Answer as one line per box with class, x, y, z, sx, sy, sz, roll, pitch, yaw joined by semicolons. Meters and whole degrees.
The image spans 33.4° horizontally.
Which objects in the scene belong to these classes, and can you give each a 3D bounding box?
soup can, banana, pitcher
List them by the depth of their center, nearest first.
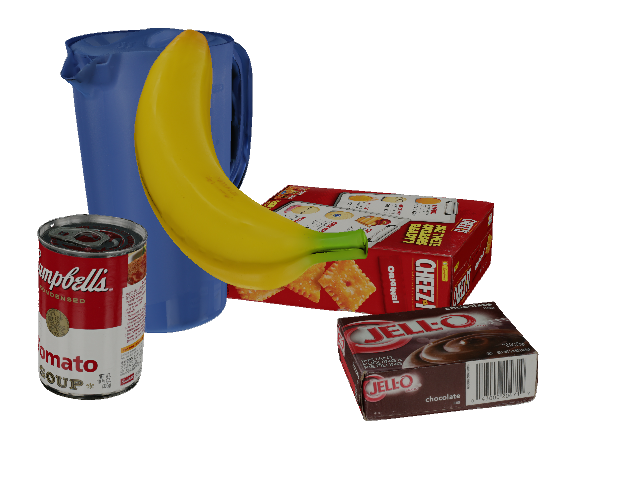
banana;-0.051;-0.035;0.499;0.069;0.037;0.198;-22;46;-16
soup can;-0.147;0.042;0.685;0.068;0.102;0.068;5;21;-2
pitcher;-0.128;-0.055;0.893;0.149;0.243;0.145;-2;19;-5

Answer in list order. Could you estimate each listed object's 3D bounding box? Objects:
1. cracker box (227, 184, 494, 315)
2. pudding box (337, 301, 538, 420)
cracker box;0.037;0.009;0.978;0.214;0.072;0.164;6;20;20
pudding box;0.072;0.075;0.688;0.113;0.039;0.090;-4;19;-8
